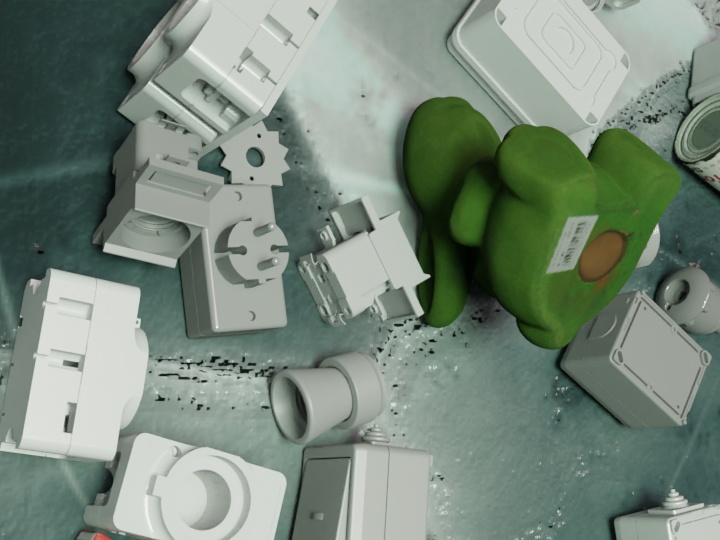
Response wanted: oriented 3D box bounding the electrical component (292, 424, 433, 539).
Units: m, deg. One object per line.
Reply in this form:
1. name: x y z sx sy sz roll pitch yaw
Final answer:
1. electrical component: -0.001 0.136 0.622 0.061 0.062 0.096 12 74 -30

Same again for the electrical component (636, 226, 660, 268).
1. electrical component: 0.188 -0.021 0.785 0.081 0.043 0.043 -10 86 -34

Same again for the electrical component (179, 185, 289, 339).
1. electrical component: -0.065 -0.008 0.602 0.047 0.076 0.083 -3 82 -33

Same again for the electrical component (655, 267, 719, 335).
1. electrical component: 0.260 0.029 0.822 0.062 0.048 0.048 30 66 -32

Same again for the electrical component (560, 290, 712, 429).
1. electrical component: 0.197 0.069 0.762 0.096 0.061 0.061 41 62 -19

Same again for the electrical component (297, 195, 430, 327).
1. electrical component: 0.000 0.000 0.663 0.064 0.042 0.081 -29 96 -29

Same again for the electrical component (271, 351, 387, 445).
1. electrical component: -0.018 0.074 0.634 0.055 0.045 0.045 -13 87 -34

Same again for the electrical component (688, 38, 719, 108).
1. electrical component: 0.345 -0.153 0.873 0.109 0.109 0.056 24 66 -27

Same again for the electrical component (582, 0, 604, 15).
1. electrical component: 0.159 -0.201 0.791 0.043 0.062 0.043 7 77 -31

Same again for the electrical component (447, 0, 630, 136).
1. electrical component: 0.127 -0.154 0.765 0.113 0.057 0.078 44 61 -18

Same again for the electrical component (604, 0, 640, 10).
1. electrical component: 0.183 -0.242 0.819 0.078 0.058 0.057 21 73 -28

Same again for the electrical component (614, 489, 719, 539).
1. electrical component: 0.219 0.201 0.749 0.062 0.061 0.096 -4 82 -33

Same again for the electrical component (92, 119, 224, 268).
1. electrical component: -0.110 -0.042 0.582 0.042 0.081 0.063 14 55 -31

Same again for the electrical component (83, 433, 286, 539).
1. electrical component: -0.091 0.122 0.571 0.089 0.056 0.050 22 69 -27

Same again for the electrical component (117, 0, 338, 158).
1. electrical component: -0.059 -0.161 0.619 0.060 0.105 0.186 38 63 -21

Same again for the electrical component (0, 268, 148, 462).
1. electrical component: -0.146 0.051 0.554 0.056 0.050 0.089 14 73 -29
